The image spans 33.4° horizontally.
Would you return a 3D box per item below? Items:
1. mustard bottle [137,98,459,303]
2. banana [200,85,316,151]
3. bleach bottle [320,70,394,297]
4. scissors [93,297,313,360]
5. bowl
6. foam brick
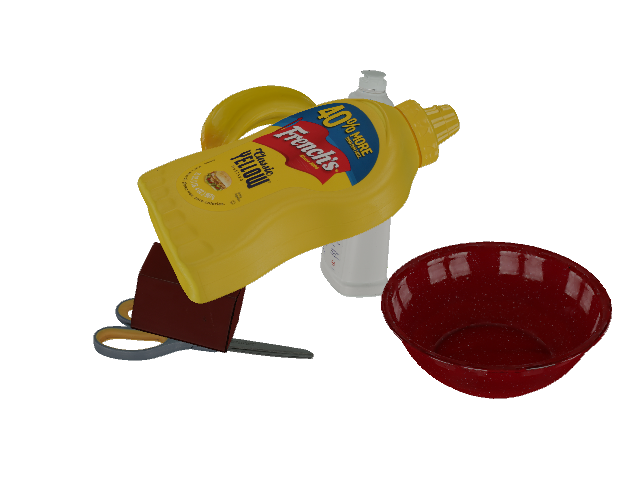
[{"bbox_3d":[-0.005,-0.037,0.632,0.191,0.058,0.096,-23,43,-10],"label":"mustard bottle"},{"bbox_3d":[-0.057,-0.117,1.016,0.070,0.037,0.197,42,33,22],"label":"banana"},{"bbox_3d":[0.050,-0.068,1.230,0.068,0.251,0.103,-2,23,-20],"label":"bleach bottle"},{"bbox_3d":[-0.112,0.085,1.012,0.201,0.016,0.096,-1,32,-9],"label":"scissors"},{"bbox_3d":[0.124,0.064,0.769,0.162,0.055,0.162,-2,31,1],"label":"bowl"},{"bbox_3d":[-0.100,0.043,0.815,0.078,0.051,0.053,15,29,1],"label":"foam brick"}]
